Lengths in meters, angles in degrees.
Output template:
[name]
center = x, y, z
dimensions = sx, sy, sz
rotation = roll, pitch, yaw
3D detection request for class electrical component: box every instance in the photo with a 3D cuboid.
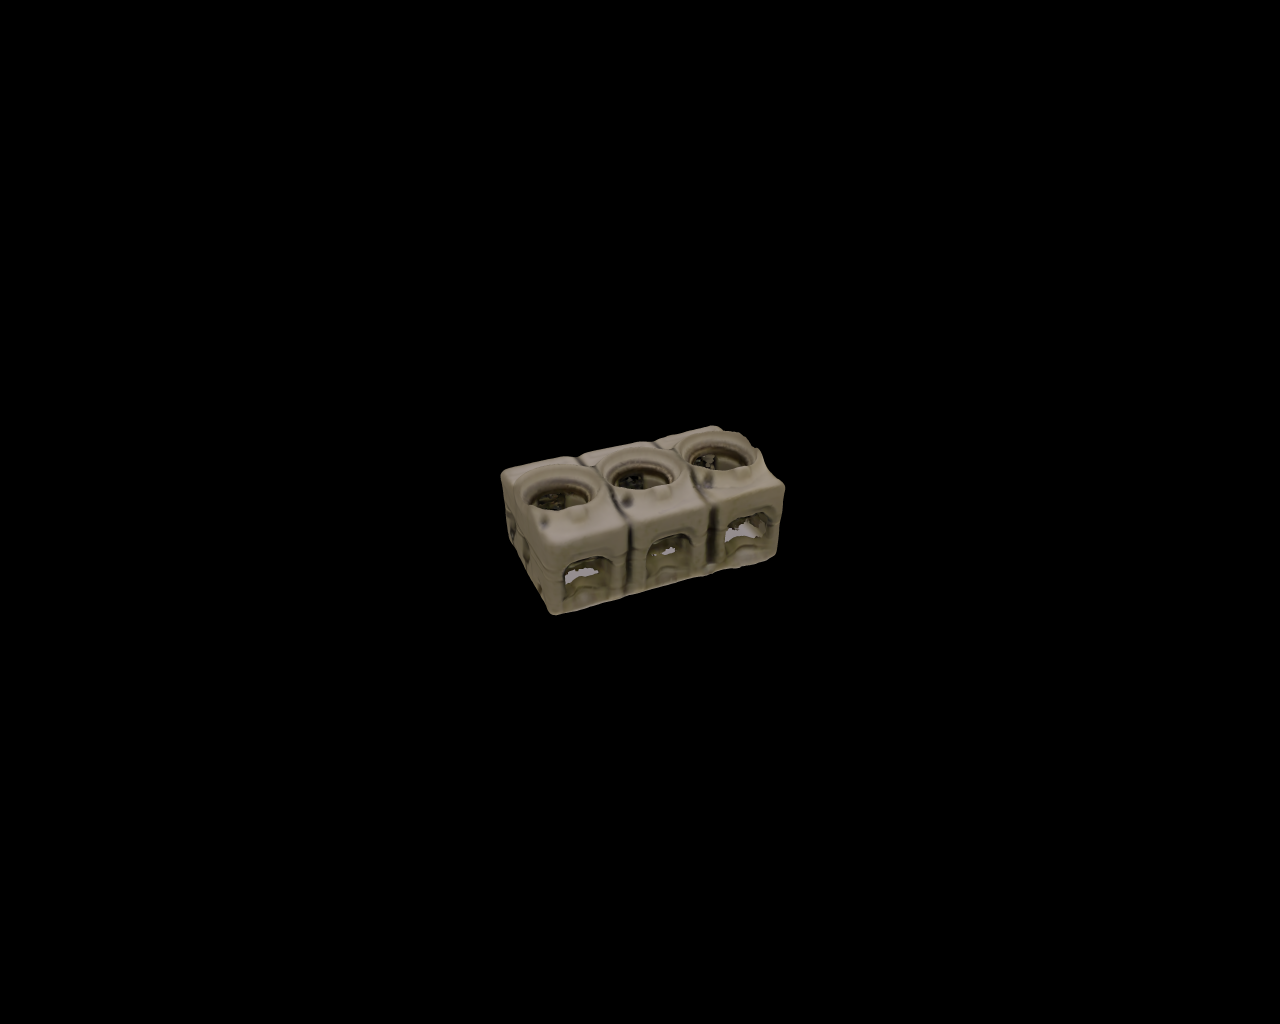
[electrical component]
center = 0.001, -0.003, 0.650
dimensions = 0.150, 0.061, 0.090
rotation = -14, 36, -20
